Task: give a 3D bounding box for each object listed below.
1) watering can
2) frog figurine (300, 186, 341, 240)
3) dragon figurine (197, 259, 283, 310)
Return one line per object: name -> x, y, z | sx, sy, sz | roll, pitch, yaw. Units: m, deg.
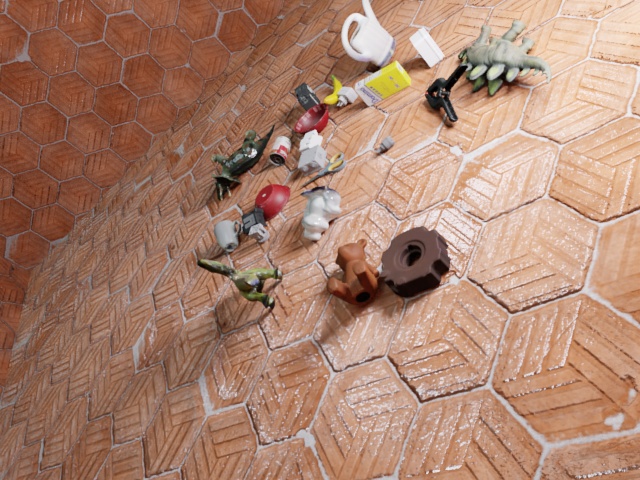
watering can -> 0.199, -0.794, 1.972 | 0.102, 0.223, 0.355 | -32, 32, 54
frog figurine -> 0.005, -0.080, 1.586 | 0.137, 0.123, 0.160 | -8, 85, 33
dragon figurine -> -0.242, 0.108, 1.475 | 0.243, 0.406, 0.123 | 14, 80, 11
